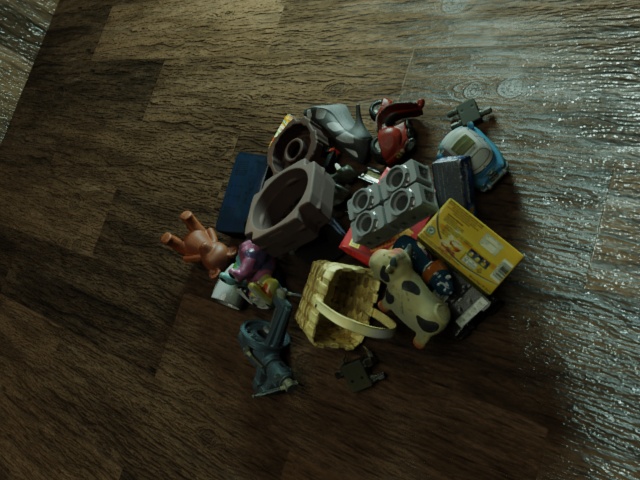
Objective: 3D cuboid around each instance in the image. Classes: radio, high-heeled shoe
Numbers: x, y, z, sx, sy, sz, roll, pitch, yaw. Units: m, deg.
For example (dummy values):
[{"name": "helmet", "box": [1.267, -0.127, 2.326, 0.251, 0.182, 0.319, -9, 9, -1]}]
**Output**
[{"name": "radio", "box": [-0.187, -0.116, 1.445, 0.131, 0.073, 0.229, 9, 80, 35]}, {"name": "high-heeled shoe", "box": [0.042, -0.269, 1.363, 0.249, 0.086, 0.145, 15, 113, 53]}]

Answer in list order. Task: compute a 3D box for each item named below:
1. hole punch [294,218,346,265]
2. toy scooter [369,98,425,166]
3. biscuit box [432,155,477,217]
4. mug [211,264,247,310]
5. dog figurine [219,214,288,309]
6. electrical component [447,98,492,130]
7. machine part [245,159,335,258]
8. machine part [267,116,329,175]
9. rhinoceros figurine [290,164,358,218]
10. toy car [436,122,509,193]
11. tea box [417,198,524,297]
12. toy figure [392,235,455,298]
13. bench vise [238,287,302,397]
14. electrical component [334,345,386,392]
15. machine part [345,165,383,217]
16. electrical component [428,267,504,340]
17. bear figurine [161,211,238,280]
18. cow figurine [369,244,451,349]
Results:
[{"name": "hole punch", "box": [-0.003, -0.004, 1.256, 0.142, 0.115, 0.092, -41, 42, 11]}, {"name": "toy scooter", "box": [0.183, -0.263, 1.246, 0.135, 0.075, 0.184, -15, 62, 27]}, {"name": "biscuit box", "box": [0.273, -0.065, 1.068, 0.063, 0.059, 0.202, -2, 103, 34]}, {"name": "mug", "box": [-0.229, 0.117, 1.395, 0.110, 0.080, 0.107, 6, 66, 51]}, {"name": "dog figurine", "box": [-0.134, 0.039, 1.336, 0.219, 0.191, 0.108, -55, 10, -23]}, {"name": "electrical component", "box": [0.329, -0.279, 1.183, 0.094, 0.021, 0.063, -23, 62, 27]}, {"name": "machine part", "box": [-0.066, -0.071, 1.223, 0.201, 0.087, 0.201, -26, 41, 31]}, {"name": "machine part", "box": [-0.055, -0.218, 1.345, 0.179, 0.056, 0.179, -20, 61, 39]}, {"name": "rhinoceros figurine", "box": [0.013, -0.105, 1.311, 0.190, 0.073, 0.112, -38, 45, 20]}, {"name": "toy car", "box": [0.306, -0.177, 1.114, 0.109, 0.102, 0.162, -46, 53, 14]}, {"name": "tea box", "box": [0.274, 0.014, 0.993, 0.170, 0.068, 0.098, 43, 91, 14]}, {"name": "toy figure", "box": [0.209, 0.050, 1.055, 0.058, 0.064, 0.155, -33, 59, -22]}, {"name": "bench vise", "box": [-0.108, 0.228, 1.229, 0.224, 0.129, 0.240, 46, 121, 55]}, {"name": "electrical component", "box": [0.083, 0.276, 1.146, 0.102, 0.045, 0.078, -35, 86, 23]}, {"name": "machine part", "box": [0.110, -0.106, 1.263, 0.084, 0.039, 0.139, 25, 87, 29]}, {"name": "electrical component", "box": [0.275, 0.111, 1.062, 0.115, 0.058, 0.134, -44, 55, 12]}, {"name": "bear figurine", "box": [-0.319, 0.018, 1.441, 0.120, 0.131, 0.196, -51, 37, -10]}, {"name": "cow figurine", "box": [0.166, 0.095, 1.016, 0.195, 0.085, 0.127, 48, 140, 16]}]
